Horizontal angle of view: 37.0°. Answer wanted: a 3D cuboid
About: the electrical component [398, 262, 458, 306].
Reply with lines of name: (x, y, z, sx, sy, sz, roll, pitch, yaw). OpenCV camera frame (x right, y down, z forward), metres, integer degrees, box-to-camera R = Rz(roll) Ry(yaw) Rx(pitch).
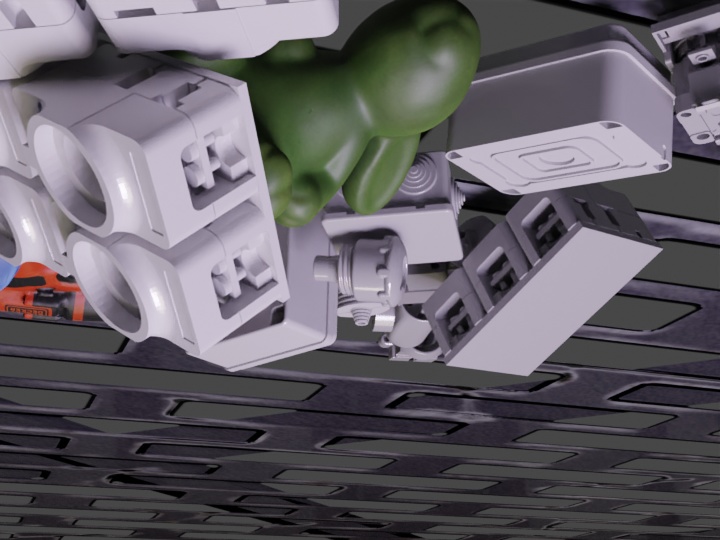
electrical component: (0.049, -0.003, 0.862, 0.081, 0.042, 0.063, -4, 157, 7)

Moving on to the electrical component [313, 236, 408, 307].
electrical component: (0.000, 0.000, 0.728, 0.062, 0.048, 0.048, 2, 159, 11)

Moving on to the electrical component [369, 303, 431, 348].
electrical component: (0.031, 0.037, 0.960, 0.079, 0.043, 0.077, 3, 158, -9)

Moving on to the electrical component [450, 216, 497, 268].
electrical component: (0.098, -0.014, 0.833, 0.043, 0.043, 0.081, -14, 155, 30)

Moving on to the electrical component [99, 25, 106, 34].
electrical component: (-0.159, -0.091, 0.606, 0.108, 0.060, 0.108, -1, 159, 0)

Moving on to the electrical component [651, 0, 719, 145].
electrical component: (0.191, -0.105, 0.578, 0.042, 0.063, 0.081, -15, 154, 29)

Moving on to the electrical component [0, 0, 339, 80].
electrical component: (-0.104, -0.140, 0.422, 0.186, 0.105, 0.060, -3, 158, 7)

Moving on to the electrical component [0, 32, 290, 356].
electrical component: (-0.125, -0.046, 0.482, 0.186, 0.060, 0.105, 25, 138, 37)

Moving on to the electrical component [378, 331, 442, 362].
electrical component: (0.056, 0.065, 1.031, 0.066, 0.048, 0.055, 4, 166, -11)

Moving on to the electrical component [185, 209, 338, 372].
electrical component: (-0.072, 0.010, 0.799, 0.109, 0.108, 0.056, -18, 150, 37)

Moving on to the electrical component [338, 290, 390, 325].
electrical component: (0.001, 0.003, 0.820, 0.043, 0.081, 0.043, -1, 158, 0)

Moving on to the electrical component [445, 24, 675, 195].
electrical component: (0.113, -0.088, 0.607, 0.113, 0.057, 0.078, -7, 159, 39)

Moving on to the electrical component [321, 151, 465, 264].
electrical component: (0.024, -0.042, 0.752, 0.100, 0.048, 0.099, -4, 158, 9)

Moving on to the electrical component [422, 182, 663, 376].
electrical component: (0.126, 0.004, 0.777, 0.089, 0.061, 0.150, 11, 132, -38)
